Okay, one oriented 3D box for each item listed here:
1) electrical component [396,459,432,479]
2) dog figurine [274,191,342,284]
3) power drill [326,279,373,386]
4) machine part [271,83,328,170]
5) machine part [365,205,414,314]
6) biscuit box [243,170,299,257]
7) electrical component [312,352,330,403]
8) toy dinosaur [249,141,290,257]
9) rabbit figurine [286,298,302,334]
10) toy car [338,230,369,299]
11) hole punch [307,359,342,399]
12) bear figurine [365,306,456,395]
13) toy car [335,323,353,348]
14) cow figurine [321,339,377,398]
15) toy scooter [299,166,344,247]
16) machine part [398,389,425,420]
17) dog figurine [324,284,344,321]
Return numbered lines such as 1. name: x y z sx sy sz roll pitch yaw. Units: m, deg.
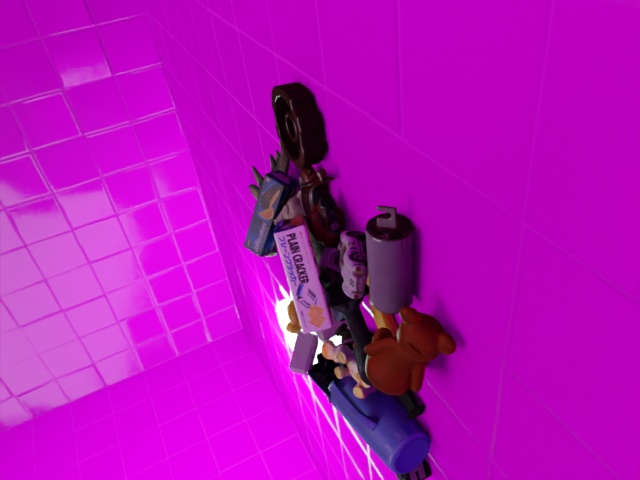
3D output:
1. electrical component: 0.211 0.528 1.227 0.048 0.075 0.119 -147 43 -64
2. dog figurine: 0.000 -0.004 1.221 0.191 0.121 0.172 41 154 28
3. power drill: 0.079 0.184 1.133 0.232 0.086 0.207 -101 -4 -70
4. machine part: -0.045 -0.237 1.108 0.179 0.056 0.179 160 90 -74
5. machine part: 0.119 0.041 0.904 0.079 0.079 0.242 51 155 46
6. biscuit box: -0.118 -0.059 1.261 0.063 0.059 0.202 32 119 20
7. electrical component: 0.043 0.364 1.479 0.134 0.115 0.058 56 158 30
8. toy dinosaur: -0.112 -0.109 1.376 0.199 0.105 0.471 61 148 25
9. rabbit figurine: -0.040 0.189 1.497 0.173 0.122 0.162 19 -101 -76
10. toy car: 0.063 0.041 1.015 0.202 0.056 0.073 -90 2 -69
11. hole punch: 0.040 0.358 1.378 0.142 0.092 0.115 38 166 32
12. bear figurine: 0.156 0.178 0.930 0.120 0.132 0.195 33 127 9
13. toy car: 0.078 0.277 1.366 0.089 0.053 0.202 42 158 22
14. cow figurine: 0.082 0.280 1.235 0.168 0.098 0.068 41 126 37
15. toy scooter: 0.005 -0.080 1.117 0.135 0.075 0.184 133 119 -72
16. machine part: 0.173 0.308 1.138 0.139 0.039 0.084 62 158 25
17. dog figurine: -0.014 0.103 1.354 0.191 0.108 0.219 94 152 -58
